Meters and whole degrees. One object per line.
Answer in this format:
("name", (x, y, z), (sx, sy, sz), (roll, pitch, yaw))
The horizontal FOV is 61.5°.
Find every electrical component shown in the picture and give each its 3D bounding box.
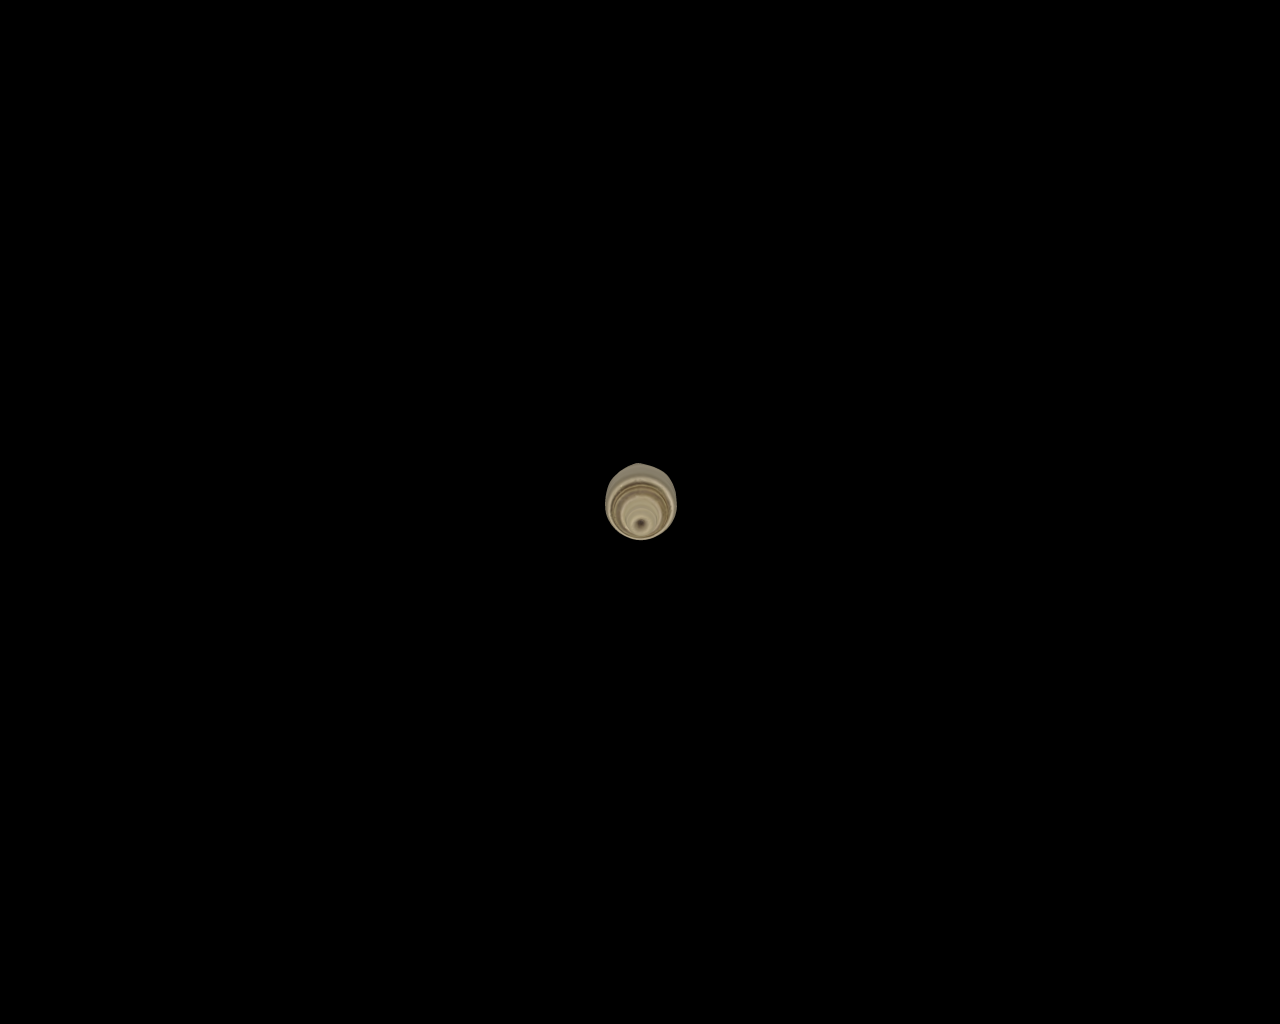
("electrical component", (0.001, -0.003, 0.650), (0.043, 0.043, 0.062), (0, 20, 0))
